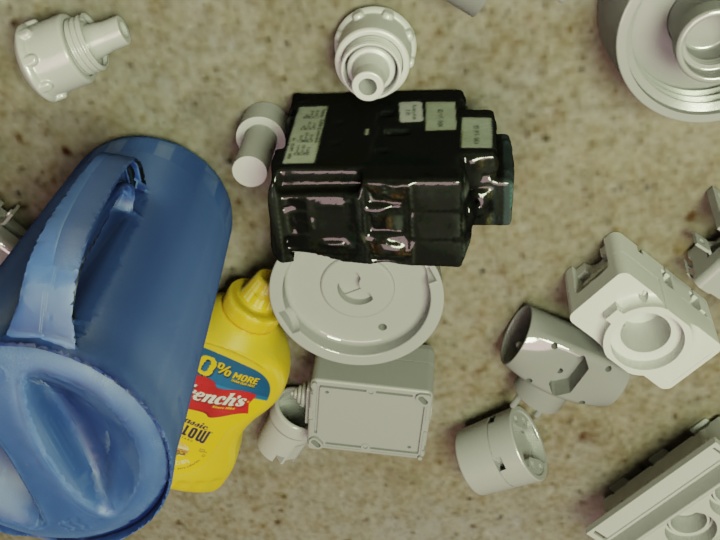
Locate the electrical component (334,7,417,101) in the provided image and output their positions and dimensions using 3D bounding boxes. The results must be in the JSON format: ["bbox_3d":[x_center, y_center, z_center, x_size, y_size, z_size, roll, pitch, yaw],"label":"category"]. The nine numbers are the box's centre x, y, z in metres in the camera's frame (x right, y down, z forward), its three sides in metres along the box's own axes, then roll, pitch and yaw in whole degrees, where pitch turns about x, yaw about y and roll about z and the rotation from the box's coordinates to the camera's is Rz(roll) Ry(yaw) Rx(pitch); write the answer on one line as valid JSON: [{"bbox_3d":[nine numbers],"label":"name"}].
[{"bbox_3d":[0.007,-0.116,0.603,0.048,0.062,0.048,3,125,4],"label":"electrical component"}]

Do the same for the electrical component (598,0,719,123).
[{"bbox_3d":[0.185,-0.131,0.575,0.108,0.060,0.108,3,124,4],"label":"electrical component"}]

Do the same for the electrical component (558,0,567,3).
[{"bbox_3d":[0.117,-0.170,0.569,0.046,0.040,0.040,-29,117,17],"label":"electrical component"}]

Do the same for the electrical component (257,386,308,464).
[{"bbox_3d":[-0.051,0.114,0.780,0.040,0.040,0.046,23,129,-10],"label":"electrical component"}]

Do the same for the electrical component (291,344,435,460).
[{"bbox_3d":[0.001,0.084,0.741,0.096,0.061,0.061,6,125,2],"label":"electrical component"}]

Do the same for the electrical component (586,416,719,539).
[{"bbox_3d":[0.233,0.165,0.772,0.079,0.063,0.121,35,121,-17],"label":"electrical component"}]

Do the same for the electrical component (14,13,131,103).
[{"bbox_3d":[-0.165,-0.128,0.623,0.062,0.048,0.048,-19,121,9],"label":"electrical component"}]

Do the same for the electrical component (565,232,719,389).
[{"bbox_3d":[0.180,0.029,0.688,0.089,0.055,0.050,35,121,-17],"label":"electrical component"}]

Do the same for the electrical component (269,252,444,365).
[{"bbox_3d":[0.000,0.000,0.684,0.108,0.060,0.108,3,125,4],"label":"electrical component"}]

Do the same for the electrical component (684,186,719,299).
[{"bbox_3d":[0.241,-0.010,0.665,0.081,0.042,0.063,30,126,-14],"label":"electrical component"}]

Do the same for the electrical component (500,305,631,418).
[{"bbox_3d":[0.130,0.070,0.729,0.077,0.043,0.079,23,123,-10],"label":"electrical component"}]

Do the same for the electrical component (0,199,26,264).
[{"bbox_3d":[-0.236,-0.012,0.711,0.064,0.042,0.081,40,118,-16],"label":"electrical component"}]

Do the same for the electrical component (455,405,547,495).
[{"bbox_3d":[0.100,0.130,0.768,0.047,0.055,0.055,-24,119,25],"label":"electrical component"}]

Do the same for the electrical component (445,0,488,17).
[{"bbox_3d":[0.052,-0.169,0.567,0.047,0.055,0.055,26,123,-8],"label":"electrical component"}]
